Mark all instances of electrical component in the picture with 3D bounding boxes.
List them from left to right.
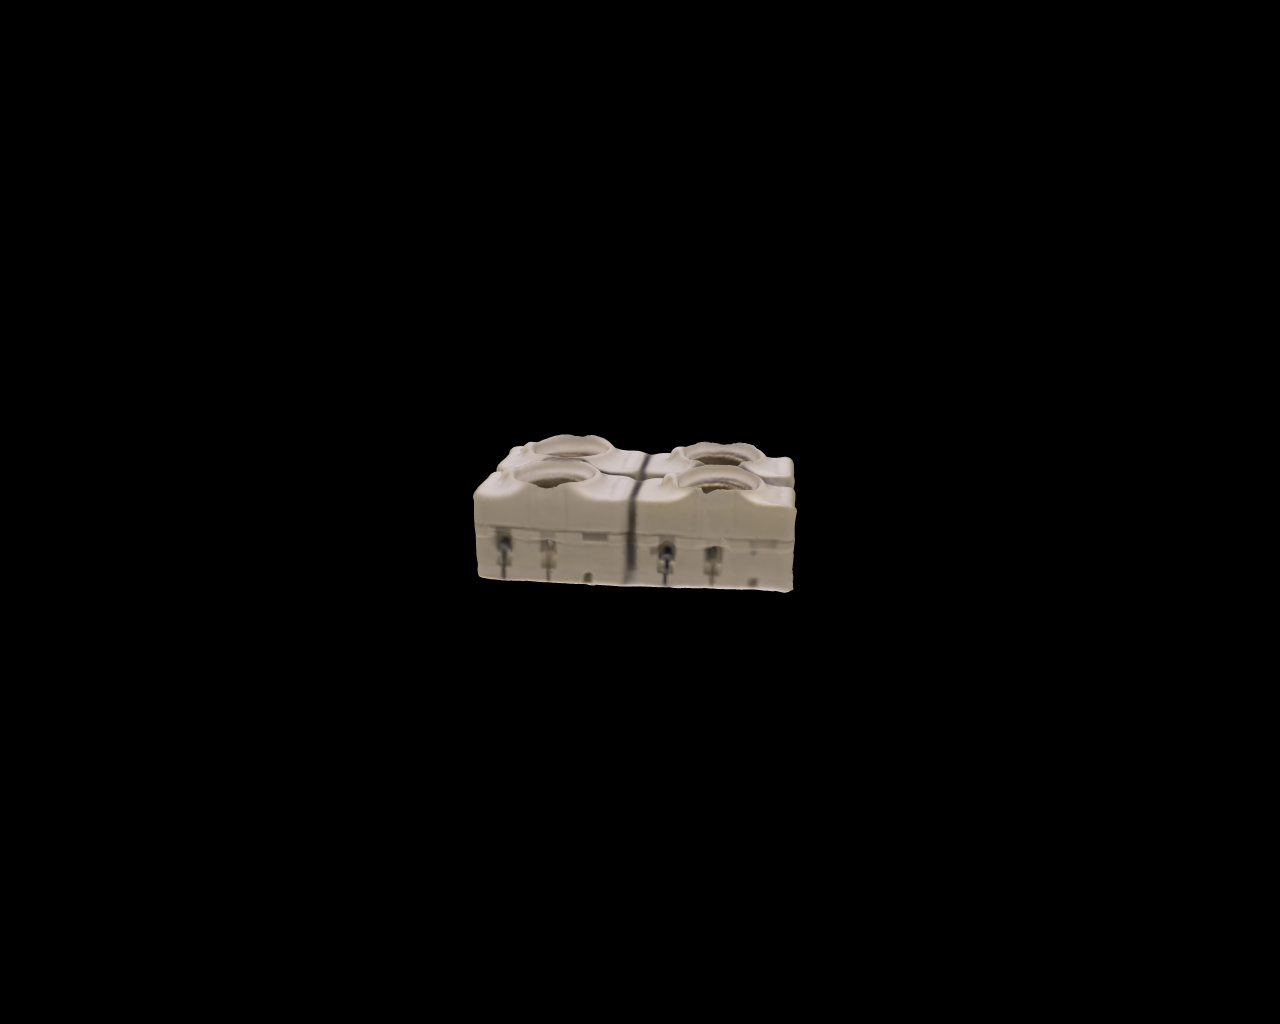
[{"bbox_3d":[0.001,-0.003,0.650,0.186,0.060,0.105,3,20,7],"label":"electrical component"}]
